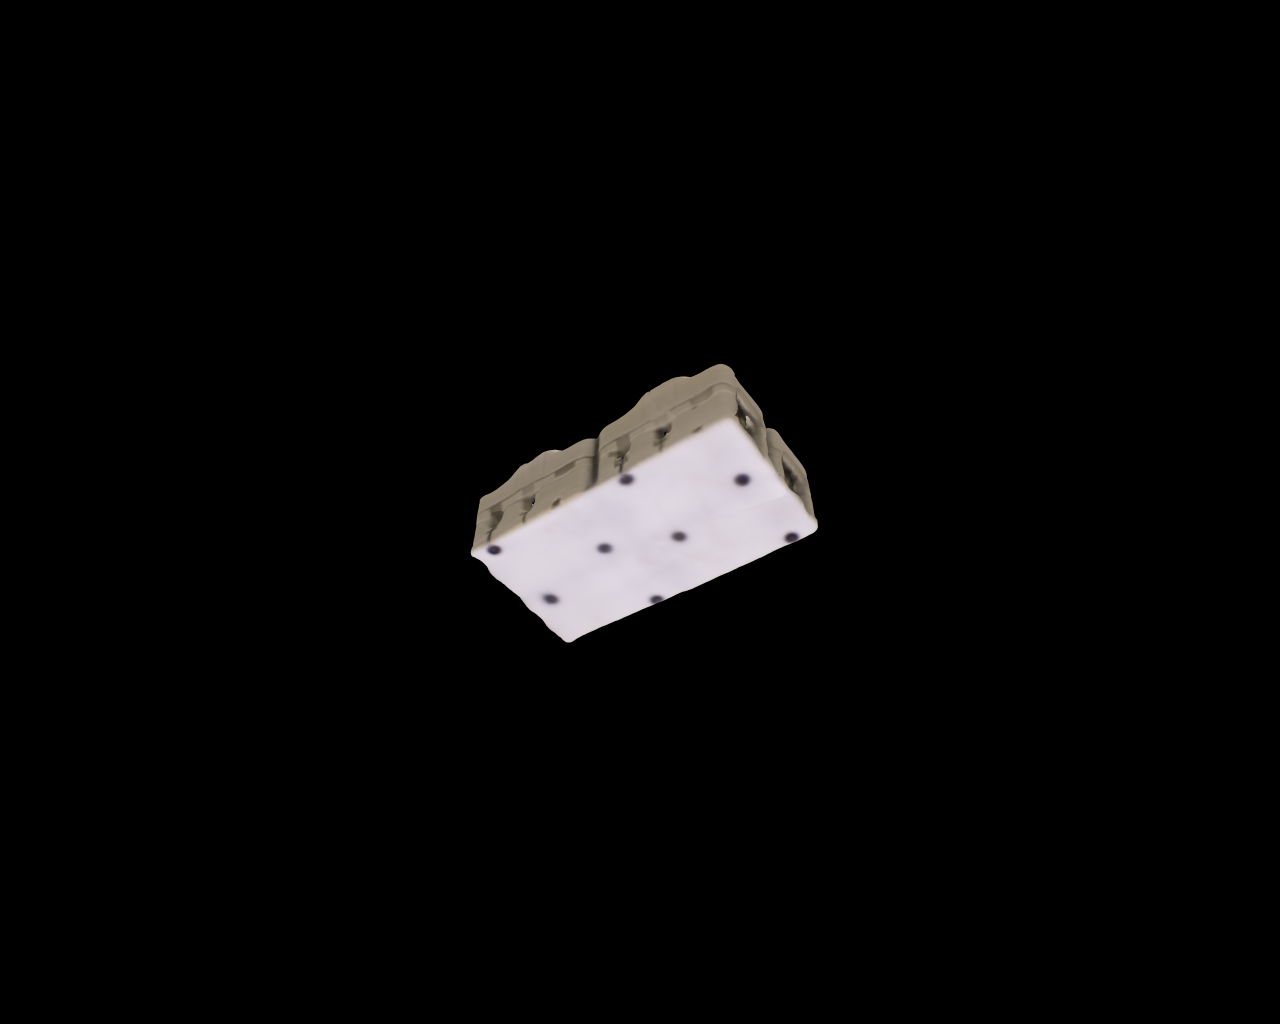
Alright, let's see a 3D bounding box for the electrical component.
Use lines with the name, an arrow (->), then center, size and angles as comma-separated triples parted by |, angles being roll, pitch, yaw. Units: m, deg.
electrical component -> 0.001, -0.003, 0.650 | 0.186, 0.060, 0.105 | -27, -53, 22
